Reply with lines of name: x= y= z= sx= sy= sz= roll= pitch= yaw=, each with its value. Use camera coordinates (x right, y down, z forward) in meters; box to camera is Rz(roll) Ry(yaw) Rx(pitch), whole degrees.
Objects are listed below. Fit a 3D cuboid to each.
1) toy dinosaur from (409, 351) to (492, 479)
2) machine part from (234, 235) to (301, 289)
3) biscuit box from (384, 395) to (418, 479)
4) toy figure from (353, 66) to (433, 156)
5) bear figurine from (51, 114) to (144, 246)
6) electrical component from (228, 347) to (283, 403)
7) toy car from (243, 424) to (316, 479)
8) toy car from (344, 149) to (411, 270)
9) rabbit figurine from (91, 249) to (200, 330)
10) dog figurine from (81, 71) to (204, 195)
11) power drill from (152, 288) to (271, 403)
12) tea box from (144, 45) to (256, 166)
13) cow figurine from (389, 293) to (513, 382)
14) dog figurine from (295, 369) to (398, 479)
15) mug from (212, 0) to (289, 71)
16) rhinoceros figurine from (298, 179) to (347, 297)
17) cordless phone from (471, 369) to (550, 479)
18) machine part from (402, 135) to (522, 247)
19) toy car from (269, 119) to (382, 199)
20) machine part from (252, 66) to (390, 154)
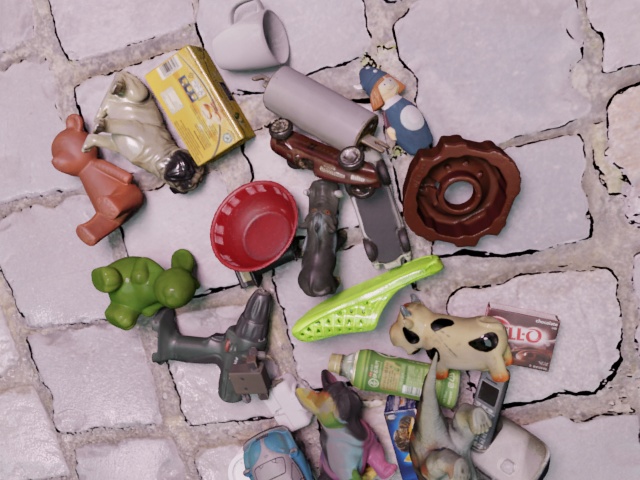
toy dinosaur: x=0.201 y=0.372 z=0.853 sx=0.192 sy=0.131 sz=0.404 roll=-23 pitch=80 yaw=57
machine part: x=-0.095 y=0.032 z=0.942 sx=0.139 sy=0.039 sz=0.084 roll=-25 pitch=89 yaw=19
biscuit box: x=0.168 y=0.376 z=0.958 sx=0.059 sy=0.063 sz=0.202 roll=-14 pitch=100 yaw=16
toy figure: x=0.115 y=-0.204 z=0.825 sx=0.058 sy=0.064 sz=0.154 roll=-29 pitch=101 yaw=43
bear figurine: x=-0.403 y=-0.109 z=0.925 sx=0.120 sy=0.132 sz=0.195 roll=-37 pitch=100 yaw=29
electrical component: x=-0.113 y=0.238 z=0.940 sx=0.078 sy=0.045 sz=0.102 roll=-10 pitch=120 yaw=19
toy car: x=-0.071 y=0.419 z=0.939 sx=0.109 sy=0.103 sz=0.161 roll=-24 pitch=97 yaw=4
toy car: x=0.092 y=-0.048 z=0.871 sx=0.074 sy=0.056 sz=0.201 roll=-17 pitch=101 yaw=9
rabbit figurine: x=-0.276 y=0.085 z=0.932 sx=0.170 sy=0.159 sz=0.121 roll=2 pitch=107 yaw=31
dog figurine: x=-0.278 y=-0.183 z=0.911 sx=0.190 sy=0.121 sz=0.172 roll=23 pitch=73 yaw=-28
power drill: x=-0.197 y=0.176 z=0.984 sx=0.207 sy=0.086 sz=0.231 roll=9 pitch=108 yaw=2
tea box: x=-0.194 y=-0.218 z=0.882 sx=0.098 sy=0.068 sz=0.169 roll=-26 pitch=98 yaw=17
cow figurine: x=0.202 y=0.154 z=0.865 sx=0.195 sy=0.085 sz=0.127 roll=-4 pitch=104 yaw=33
dog figurine: x=0.028 y=0.348 z=0.956 sx=0.219 sy=0.108 sz=0.191 roll=59 pitch=137 yaw=10
mug: x=-0.117 y=-0.313 z=0.836 sx=0.107 sy=0.081 sz=0.109 roll=-10 pitch=105 yaw=25
rhinoceros figurine: x=-0.002 y=-0.003 z=0.871 sx=0.073 sy=0.112 sz=0.190 roll=6 pitch=85 yaw=16
cordless phone: x=0.307 y=0.301 z=0.873 sx=0.147 sy=0.089 sz=0.184 roll=25 pitch=112 yaw=50
machine part: x=0.210 y=-0.074 z=0.818 sx=0.179 sy=0.056 sz=0.179 roll=1 pitch=118 yaw=2
toy car: x=0.002 y=-0.119 z=0.809 sx=0.202 sy=0.089 sz=0.053 roll=30 pitch=71 yaw=31
machine part: x=0.001 y=-0.197 z=0.826 sx=0.243 sy=0.079 sz=0.079 roll=32 pitch=109 yaw=15
